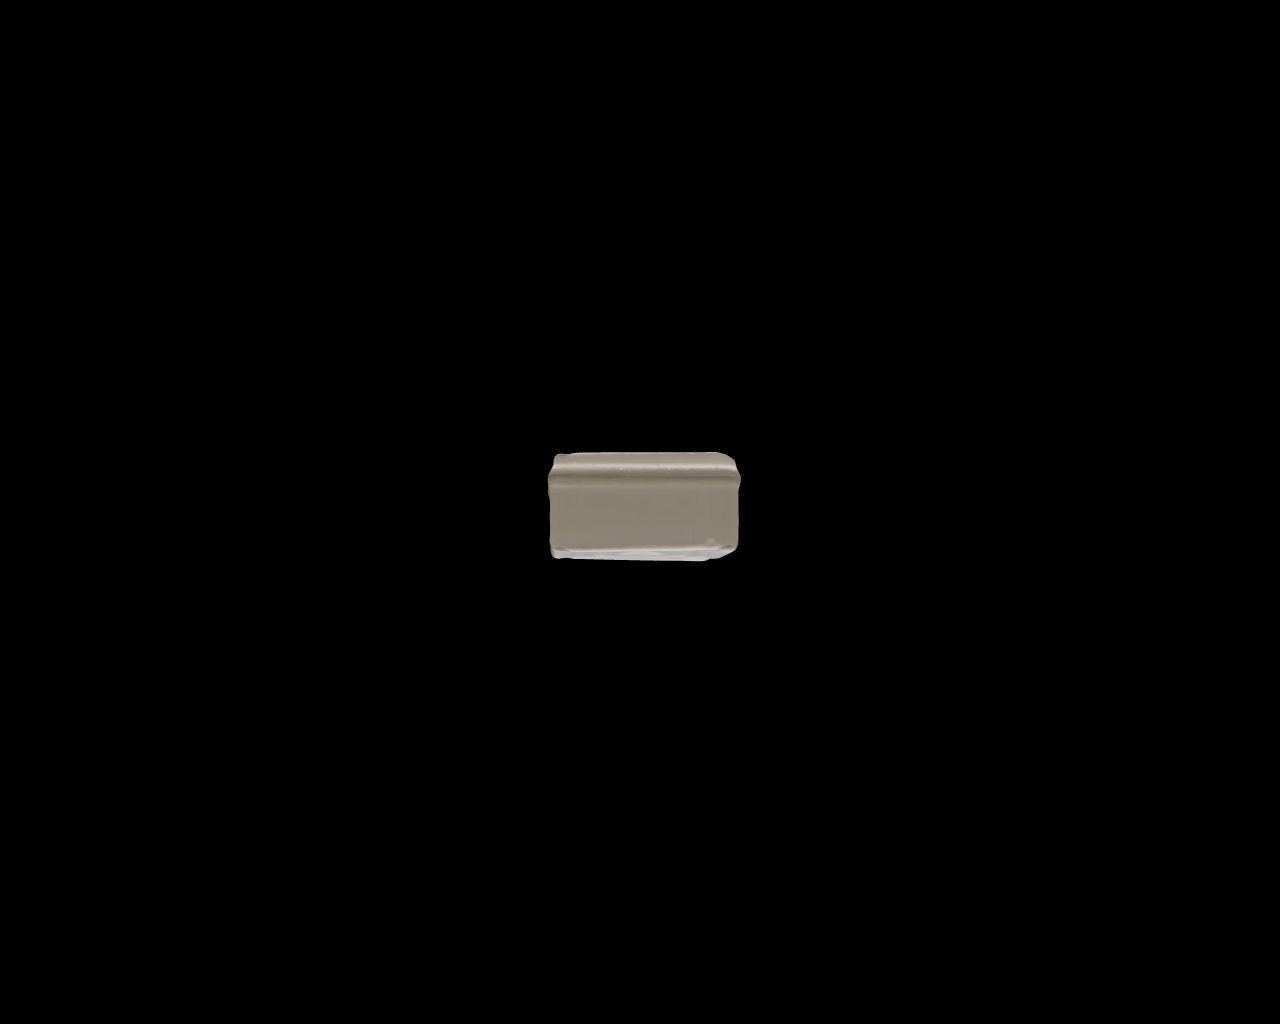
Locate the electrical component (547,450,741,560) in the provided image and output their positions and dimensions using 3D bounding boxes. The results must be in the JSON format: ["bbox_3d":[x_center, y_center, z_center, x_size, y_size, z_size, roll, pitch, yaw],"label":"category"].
[{"bbox_3d":[0.001,-0.003,0.650,0.113,0.057,0.078,1,-7,-5],"label":"electrical component"}]
